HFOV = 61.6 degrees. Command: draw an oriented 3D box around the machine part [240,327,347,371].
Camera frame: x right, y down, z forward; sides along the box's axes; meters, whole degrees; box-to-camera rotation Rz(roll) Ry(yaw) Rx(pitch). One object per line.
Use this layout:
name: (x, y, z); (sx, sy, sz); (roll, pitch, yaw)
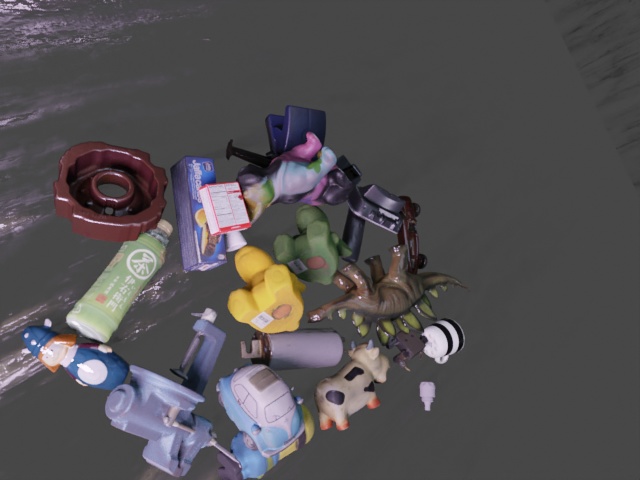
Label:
machine part: (-0.042, 0.205, 1.013); (0.243, 0.079, 0.079); (6, 71, -39)

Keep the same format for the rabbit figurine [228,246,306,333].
rabbit figurine: (-0.093, 0.078, 0.985); (0.162, 0.122, 0.173); (34, 14, -49)

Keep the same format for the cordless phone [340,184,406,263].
cordless phone: (0.118, -0.024, 1.243); (0.146, 0.089, 0.184); (24, 71, -31)

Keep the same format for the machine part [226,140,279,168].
machine part: (-0.125, -0.163, 1.089); (0.139, 0.084, 0.039); (16, 87, -26)

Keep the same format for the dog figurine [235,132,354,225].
dog figurine: (-0.062, -0.097, 1.042); (0.109, 0.219, 0.191); (56, 2, 42)

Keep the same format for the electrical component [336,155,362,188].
electrical component: (0.051, -0.146, 1.191); (0.074, 0.119, 0.048); (50, 50, -11)

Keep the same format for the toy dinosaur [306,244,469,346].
toy dinosaur: (0.167, 0.118, 1.195); (0.471, 0.105, 0.198); (-17, 83, -35)

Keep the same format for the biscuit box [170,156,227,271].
biscuit box: (-0.219, -0.049, 0.969); (0.059, 0.063, 0.202); (0, 75, -42)

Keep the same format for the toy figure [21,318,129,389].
toy figure: (-0.355, 0.168, 0.779); (0.154, 0.058, 0.064); (34, 62, -27)

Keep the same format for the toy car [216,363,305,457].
toy car: (-0.093, 0.257, 0.876); (0.109, 0.102, 0.162); (-23, 55, -38)

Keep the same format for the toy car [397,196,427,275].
toy car: (0.220, -0.015, 1.329); (0.089, 0.053, 0.202); (11, 66, -40)

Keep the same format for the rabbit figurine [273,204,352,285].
rabbit figurine: (-0.002, -0.003, 1.096); (0.159, 0.121, 0.170); (43, 29, -32)

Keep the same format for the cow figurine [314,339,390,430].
cow figurine: (0.067, 0.280, 1.077); (0.195, 0.085, 0.127); (-21, 94, -41)

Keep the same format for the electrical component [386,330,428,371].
electrical component: (0.200, 0.246, 1.225); (0.078, 0.045, 0.102); (42, 43, 17)

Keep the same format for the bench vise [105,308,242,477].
bench vise: (-0.204, 0.226, 0.824); (0.223, 0.129, 0.240); (41, 62, -37)

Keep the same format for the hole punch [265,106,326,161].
hole punch: (-0.046, -0.227, 1.163); (0.142, 0.092, 0.115); (-3, 80, -44)

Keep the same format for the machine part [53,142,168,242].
machine part: (-0.330, -0.076, 0.854); (0.179, 0.056, 0.179); (14, 50, -17)

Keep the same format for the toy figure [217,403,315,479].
toy figure: (-0.087, 0.345, 0.918); (0.089, 0.082, 0.180); (41, 42, 19)
